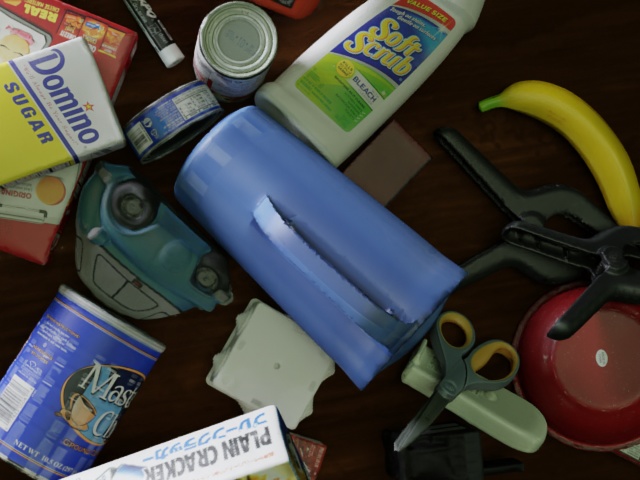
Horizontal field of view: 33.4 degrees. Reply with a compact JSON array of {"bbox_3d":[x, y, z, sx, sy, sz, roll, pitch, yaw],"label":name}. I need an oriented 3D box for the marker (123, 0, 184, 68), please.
[{"bbox_3d":[-0.162,-0.209,0.956,0.020,0.020,0.121,-34,92,-10],"label":"marker"}]

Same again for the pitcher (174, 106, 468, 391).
[{"bbox_3d":[-0.006,0.001,0.894,0.243,0.149,0.144,42,55,7],"label":"pitcher"}]

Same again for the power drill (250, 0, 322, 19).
[{"bbox_3d":[-0.045,-0.282,0.916,0.184,0.057,0.187,21,48,-6],"label":"power drill"}]

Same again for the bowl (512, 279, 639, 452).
[{"bbox_3d":[0.254,0.110,0.967,0.162,0.055,0.162,-2,79,8],"label":"bowl"}]

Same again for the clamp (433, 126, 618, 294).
[{"bbox_3d":[0.184,-0.001,0.994,0.210,0.036,0.164,16,89,-9],"label":"clamp"}]

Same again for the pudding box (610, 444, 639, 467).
[{"bbox_3d":[0.322,0.162,1.008,0.090,0.039,0.113,28,85,-7],"label":"pudding box"}]

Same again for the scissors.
[{"bbox_3d":[0.101,0.115,0.926,0.201,0.016,0.096,-16,56,-45],"label":"scissors"}]

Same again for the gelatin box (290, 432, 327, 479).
[{"bbox_3d":[-0.043,0.213,0.948,0.073,0.030,0.089,19,84,-8],"label":"gelatin box"}]

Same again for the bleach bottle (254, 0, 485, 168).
[{"bbox_3d":[0.061,-0.182,0.971,0.102,0.068,0.250,44,79,-5],"label":"bleach bottle"}]

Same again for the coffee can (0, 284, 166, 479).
[{"bbox_3d":[-0.208,0.122,0.889,0.102,0.103,0.140,32,82,-7],"label":"coffee can"}]

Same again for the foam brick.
[{"bbox_3d":[0.053,-0.062,0.968,0.051,0.053,0.078,44,80,-5],"label":"foam brick"}]

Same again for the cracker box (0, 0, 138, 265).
[{"bbox_3d":[-0.269,-0.105,0.907,0.164,0.072,0.213,21,85,-7],"label":"cracker box"}]

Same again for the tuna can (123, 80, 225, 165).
[{"bbox_3d":[-0.127,-0.102,0.923,0.086,0.086,0.034,-33,91,-10],"label":"tuna can"}]

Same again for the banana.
[{"bbox_3d":[0.243,-0.091,1.012,0.198,0.037,0.070,39,103,-4],"label":"banana"}]

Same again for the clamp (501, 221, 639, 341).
[{"bbox_3d":[0.248,0.018,0.957,0.171,0.039,0.120,-14,65,-24],"label":"clamp"}]

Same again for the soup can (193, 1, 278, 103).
[{"bbox_3d":[-0.075,-0.162,0.926,0.068,0.102,0.068,1,86,-9],"label":"soup can"}]

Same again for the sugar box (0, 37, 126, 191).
[{"bbox_3d":[-0.253,-0.089,0.849,0.176,0.048,0.093,-22,92,-7],"label":"sugar box"}]
